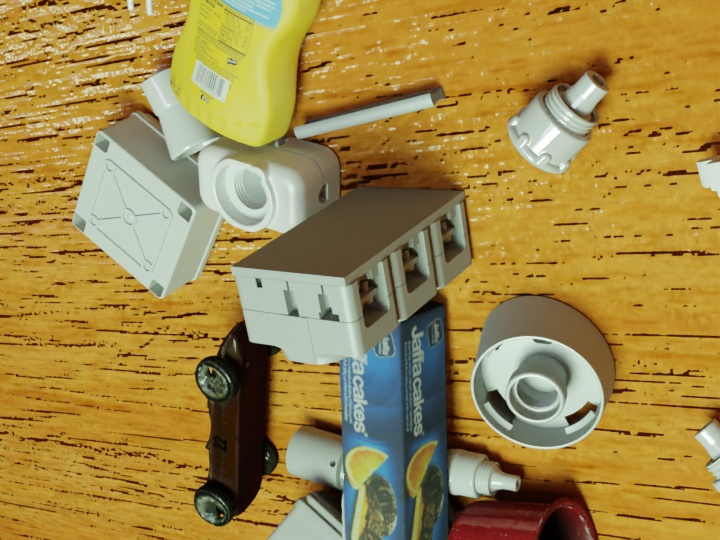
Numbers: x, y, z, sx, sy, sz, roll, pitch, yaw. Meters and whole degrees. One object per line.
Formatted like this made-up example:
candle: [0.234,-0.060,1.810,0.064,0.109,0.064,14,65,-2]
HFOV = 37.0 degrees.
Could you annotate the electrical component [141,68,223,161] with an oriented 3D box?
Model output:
electrical component: [-0.139,-0.122,0.823,0.044,0.044,0.065,-24,94,42]

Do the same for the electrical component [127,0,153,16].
electrical component: [-0.162,-0.223,0.778,0.083,0.047,0.075,19,124,27]

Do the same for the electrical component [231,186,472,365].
electrical component: [0.000,0.000,0.715,0.089,0.150,0.061,5,116,34]

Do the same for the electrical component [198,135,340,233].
electrical component: [-0.070,-0.065,0.791,0.095,0.059,0.053,19,124,27]

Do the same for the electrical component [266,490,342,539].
electrical component: [-0.015,0.237,0.887,0.109,0.108,0.056,40,87,11]

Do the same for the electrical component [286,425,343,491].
electrical component: [-0.016,0.159,0.889,0.081,0.043,0.043,12,121,31]

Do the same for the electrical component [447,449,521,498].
electrical component: [0.092,0.156,0.815,0.061,0.035,0.035,6,118,31]

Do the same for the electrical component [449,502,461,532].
electrical component: [0.062,0.206,0.855,0.066,0.047,0.076,-25,99,42]

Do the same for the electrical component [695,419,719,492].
electrical component: [0.241,0.123,0.682,0.062,0.048,0.048,49,133,13]

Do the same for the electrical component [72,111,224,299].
electrical component: [-0.169,-0.052,0.872,0.109,0.056,0.108,39,131,12]

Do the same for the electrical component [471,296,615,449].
electrical component: [0.125,0.071,0.740,0.099,0.064,0.099,9,120,16]

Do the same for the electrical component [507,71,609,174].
electrical component: [0.123,-0.092,0.647,0.048,0.048,0.062,46,126,6]

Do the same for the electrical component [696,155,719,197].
electrical component: [0.226,-0.040,0.600,0.066,0.048,0.055,-9,101,39]
